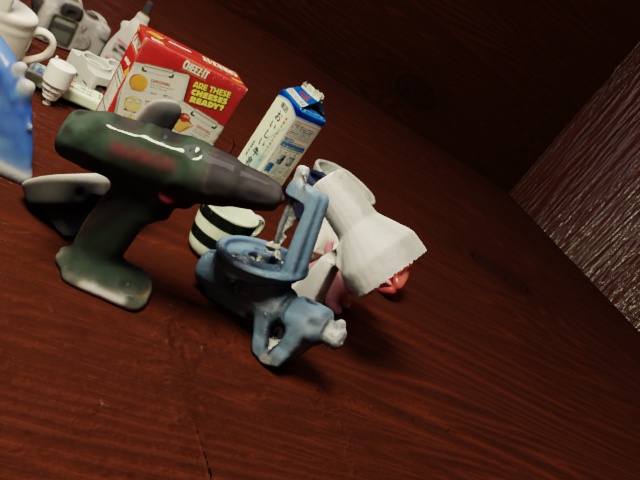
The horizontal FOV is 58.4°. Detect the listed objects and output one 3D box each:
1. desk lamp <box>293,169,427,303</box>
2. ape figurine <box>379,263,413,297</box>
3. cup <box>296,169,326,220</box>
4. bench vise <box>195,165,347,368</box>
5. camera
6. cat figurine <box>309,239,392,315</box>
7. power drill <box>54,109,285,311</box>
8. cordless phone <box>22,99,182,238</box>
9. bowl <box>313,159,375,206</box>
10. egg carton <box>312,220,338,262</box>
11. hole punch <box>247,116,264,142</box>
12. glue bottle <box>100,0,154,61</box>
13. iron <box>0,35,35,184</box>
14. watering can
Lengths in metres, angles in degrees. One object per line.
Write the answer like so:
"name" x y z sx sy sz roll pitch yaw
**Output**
"desk lamp" 0.015 0.021 0.816 0.203 0.213 0.118 40 21 10
"ape figurine" 0.142 0.061 1.096 0.076 0.092 0.077 22 25 -33
"cup" -0.015 -0.086 1.156 0.092 0.095 0.117 30 22 -17
"bench vise" -0.032 0.032 0.712 0.207 0.219 0.121 36 21 0
"camera" -0.508 -0.453 1.147 0.144 0.100 0.136 9 34 -50
"cat figurine" 0.047 0.054 0.928 0.127 0.117 0.067 42 22 14
"power drill" -0.183 -0.029 0.621 0.230 0.208 0.075 28 22 -20
"cordless phone" -0.254 -0.100 0.692 0.094 0.185 0.148 41 22 12
"bowl" 0.041 -0.108 1.315 0.168 0.074 0.167 31 22 -14
"egg carton" 0.010 0.004 1.042 0.107 0.069 0.150 33 21 -9
"hole punch" -0.099 -0.218 1.305 0.101 0.091 0.108 20 27 -36
"glue bottle" -0.375 -0.398 1.139 0.078 0.173 0.037 37 21 1
"iron" -0.421 -0.201 0.705 0.258 0.141 0.119 40 21 8
"watering can" -0.468 -0.327 0.819 0.173 0.194 0.100 8 35 -51
